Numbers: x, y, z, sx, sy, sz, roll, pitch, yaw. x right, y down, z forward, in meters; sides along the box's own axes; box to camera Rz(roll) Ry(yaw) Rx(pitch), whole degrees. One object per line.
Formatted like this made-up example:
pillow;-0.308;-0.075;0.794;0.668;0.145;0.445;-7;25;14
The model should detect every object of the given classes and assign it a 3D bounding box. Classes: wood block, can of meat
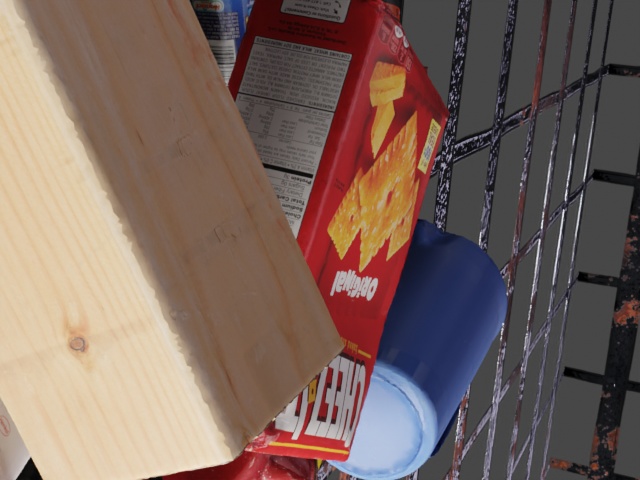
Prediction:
wood block;-0.085;-0.026;0.377;0.090;0.091;0.206;-38;107;-56
can of meat;-0.044;-0.120;0.615;0.102;0.057;0.084;-51;143;-53

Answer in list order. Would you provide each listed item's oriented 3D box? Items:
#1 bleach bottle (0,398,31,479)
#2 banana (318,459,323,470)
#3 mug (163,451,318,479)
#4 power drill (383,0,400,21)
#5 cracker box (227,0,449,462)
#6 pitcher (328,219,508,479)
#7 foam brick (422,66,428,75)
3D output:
bleach bottle;-0.115;0.001;0.469;0.250;0.068;0.102;-60;140;-46
banana;-0.021;0.197;0.859;0.069;0.037;0.197;73;33;-50
mug;-0.047;0.139;0.654;0.093;0.117;0.081;-61;150;-16
power drill;0.020;-0.164;0.637;0.187;0.057;0.184;43;44;-86
cracker box;-0.004;0.001;0.545;0.164;0.072;0.213;37;68;-69
pitcher;0.074;0.103;0.896;0.145;0.149;0.242;-54;177;30
foam brick;0.036;-0.110;0.803;0.053;0.078;0.051;-20;119;-67
